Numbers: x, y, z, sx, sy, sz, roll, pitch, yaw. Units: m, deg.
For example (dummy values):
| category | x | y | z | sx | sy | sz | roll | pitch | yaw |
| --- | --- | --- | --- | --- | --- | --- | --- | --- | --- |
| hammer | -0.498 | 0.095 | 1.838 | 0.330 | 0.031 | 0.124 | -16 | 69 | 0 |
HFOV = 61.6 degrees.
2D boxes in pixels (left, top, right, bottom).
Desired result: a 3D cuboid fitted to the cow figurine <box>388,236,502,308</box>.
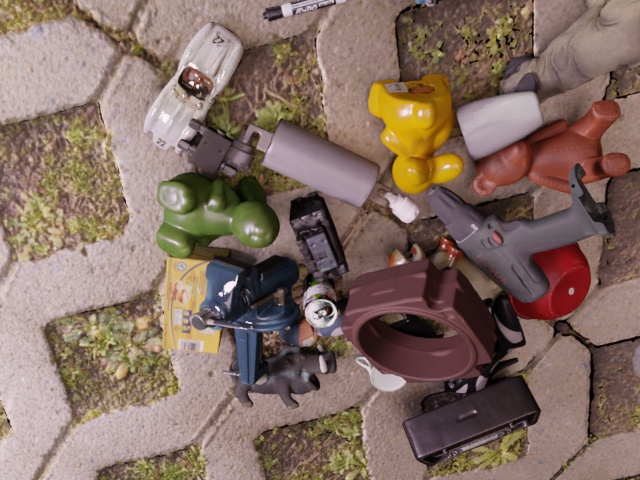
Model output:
| category | x | y | z | sx | sy | sz | roll | pitch | yaw |
| --- | --- | --- | --- | --- | --- | --- | --- | --- | --- |
| cow figurine | 0.201 | 0.065 | 0.897 | 0.195 | 0.085 | 0.127 | 24 | 102 | -13 |

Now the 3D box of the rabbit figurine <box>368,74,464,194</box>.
| category | x | y | z | sx | sy | sz | roll | pitch | yaw |
| --- | --- | --- | --- | --- | --- | --- | --- | --- | --- |
| rabbit figurine | 0.150 | -0.139 | 0.793 | 0.122 | 0.162 | 0.173 | -9 | 129 | -12 |

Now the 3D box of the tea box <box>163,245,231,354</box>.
| category | x | y | z | sx | sy | sz | roll | pitch | yaw |
| --- | --- | --- | --- | --- | --- | --- | --- | --- | --- |
| tea box | -0.206 | 0.097 | 0.895 | 0.098 | 0.068 | 0.169 | 8 | 109 | -7 |

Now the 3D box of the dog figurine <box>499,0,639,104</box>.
| category | x | y | z | sx | sy | sz | roll | pitch | yaw |
| --- | --- | --- | --- | --- | --- | --- | --- | --- | --- |
| dog figurine | 0.359 | -0.246 | 0.742 | 0.190 | 0.172 | 0.121 | -40 | 97 | 4 |

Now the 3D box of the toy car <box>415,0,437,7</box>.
| category | x | y | z | sx | sy | sz | roll | pitch | yaw |
| --- | --- | --- | --- | --- | --- | --- | --- | --- | --- |
| toy car | 0.113 | -0.393 | 0.716 | 0.103 | 0.109 | 0.161 | -3 | 125 | 22 |

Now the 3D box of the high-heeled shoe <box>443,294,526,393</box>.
| category | x | y | z | sx | sy | sz | roll | pitch | yaw |
| --- | --- | --- | --- | --- | --- | --- | --- | --- | --- |
| high-heeled shoe | 0.264 | 0.180 | 0.911 | 0.145 | 0.086 | 0.248 | -20 | 133 | 6 |

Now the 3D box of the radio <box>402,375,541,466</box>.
| category | x | y | z | sx | sy | sz | roll | pitch | yaw |
| --- | --- | --- | --- | --- | --- | --- | --- | --- | --- |
| radio | 0.275 | 0.331 | 0.973 | 0.230 | 0.073 | 0.131 | -23 | 146 | 7 |

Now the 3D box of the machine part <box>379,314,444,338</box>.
| category | x | y | z | sx | sy | sz | roll | pitch | yaw |
| --- | --- | --- | --- | --- | --- | --- | --- | --- | --- |
| machine part | 0.154 | 0.154 | 0.940 | 0.139 | 0.039 | 0.084 | 35 | 130 | -19 |

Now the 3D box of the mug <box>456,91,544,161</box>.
| category | x | y | z | sx | sy | sz | roll | pitch | yaw |
| --- | --- | --- | --- | --- | --- | --- | --- | --- | --- |
| mug | 0.259 | -0.167 | 0.765 | 0.107 | 0.109 | 0.080 | -17 | 90 | 23 |

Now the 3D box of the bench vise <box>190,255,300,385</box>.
| category | x | y | z | sx | sy | sz | roll | pitch | yaw |
| --- | --- | --- | --- | --- | --- | --- | --- | --- | --- |
| bench vise | -0.109 | 0.134 | 0.841 | 0.129 | 0.223 | 0.240 | 10 | 113 | 19 |

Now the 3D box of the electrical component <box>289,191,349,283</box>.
| category | x | y | z | sx | sy | sz | roll | pitch | yaw |
| --- | --- | --- | --- | --- | --- | --- | --- | --- | --- |
| electrical component | -0.002 | -0.003 | 0.832 | 0.058 | 0.134 | 0.114 | -23 | 112 | 6 |

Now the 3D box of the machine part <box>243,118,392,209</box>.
| category | x | y | z | sx | sy | sz | roll | pitch | yaw |
| --- | --- | --- | --- | --- | --- | --- | --- | --- | --- |
| machine part | 0.001 | -0.116 | 0.820 | 0.243 | 0.079 | 0.079 | 24 | 108 | -10 |

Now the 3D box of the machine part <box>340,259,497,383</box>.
| category | x | y | z | sx | sy | sz | roll | pitch | yaw |
| --- | --- | --- | --- | --- | --- | --- | --- | --- | --- |
| machine part | 0.149 | 0.133 | 0.826 | 0.201 | 0.087 | 0.201 | -17 | 128 | 35 |

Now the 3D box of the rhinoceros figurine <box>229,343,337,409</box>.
| category | x | y | z | sx | sy | sz | roll | pitch | yaw |
| --- | --- | --- | --- | --- | --- | --- | --- | --- | --- |
| rhinoceros figurine | -0.064 | 0.234 | 0.956 | 0.190 | 0.073 | 0.112 | -6 | 100 | 1 |

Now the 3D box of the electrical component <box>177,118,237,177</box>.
| category | x | y | z | sx | sy | sz | roll | pitch | yaw |
| --- | --- | --- | --- | --- | --- | --- | --- | --- | --- |
| electrical component | -0.157 | -0.132 | 0.784 | 0.094 | 0.021 | 0.063 | 31 | 108 | -13 |

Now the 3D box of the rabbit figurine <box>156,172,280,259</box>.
| category | x | y | z | sx | sy | sz | roll | pitch | yaw |
| --- | --- | --- | --- | --- | --- | --- | --- | --- | --- |
| rabbit figurine | -0.136 | -0.030 | 0.805 | 0.170 | 0.159 | 0.121 | 17 | 112 | 11 |

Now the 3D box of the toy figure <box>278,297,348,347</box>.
| category | x | y | z | sx | sy | sz | roll | pitch | yaw |
| --- | --- | --- | --- | --- | --- | --- | --- | --- | --- |
| toy figure | 0.002 | 0.145 | 0.925 | 0.154 | 0.058 | 0.064 | -25 | 128 | 4 |

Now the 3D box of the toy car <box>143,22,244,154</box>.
| category | x | y | z | sx | sy | sz | roll | pitch | yaw |
| --- | --- | --- | --- | --- | --- | --- | --- | --- | --- |
| toy car | -0.185 | -0.218 | 0.783 | 0.073 | 0.056 | 0.201 | 33 | 105 | -14 |

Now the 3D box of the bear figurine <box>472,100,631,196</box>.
| category | x | y | z | sx | sy | sz | roll | pitch | yaw |
| --- | --- | --- | --- | --- | --- | --- | --- | --- | --- |
| bear figurine | 0.331 | -0.132 | 0.807 | 0.196 | 0.132 | 0.120 | 0 | 79 | -6 |

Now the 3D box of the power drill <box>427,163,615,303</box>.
| category | x | y | z | sx | sy | sz | roll | pitch | yaw |
| --- | --- | --- | --- | --- | --- | --- | --- | --- | --- |
| power drill | 0.297 | -0.026 | 0.785 | 0.207 | 0.086 | 0.232 | -34 | 97 | 32 |
